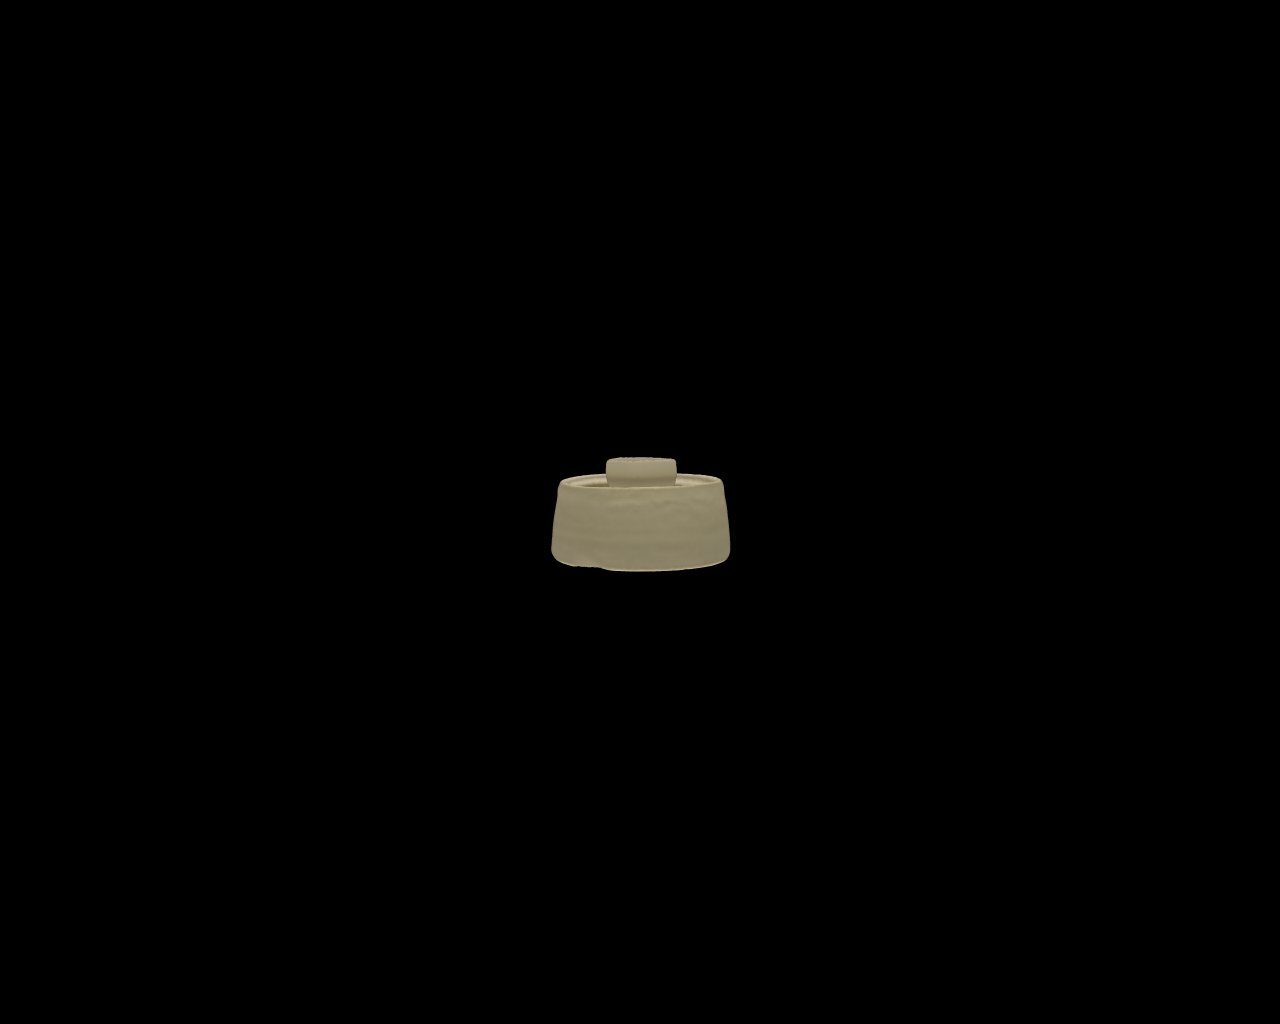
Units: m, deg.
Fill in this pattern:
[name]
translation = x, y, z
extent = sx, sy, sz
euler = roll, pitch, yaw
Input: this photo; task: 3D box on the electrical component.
[electrical component]
translation = 0.001, -0.003, 0.650
extent = 0.108, 0.060, 0.108
euler = 0, 7, 0
